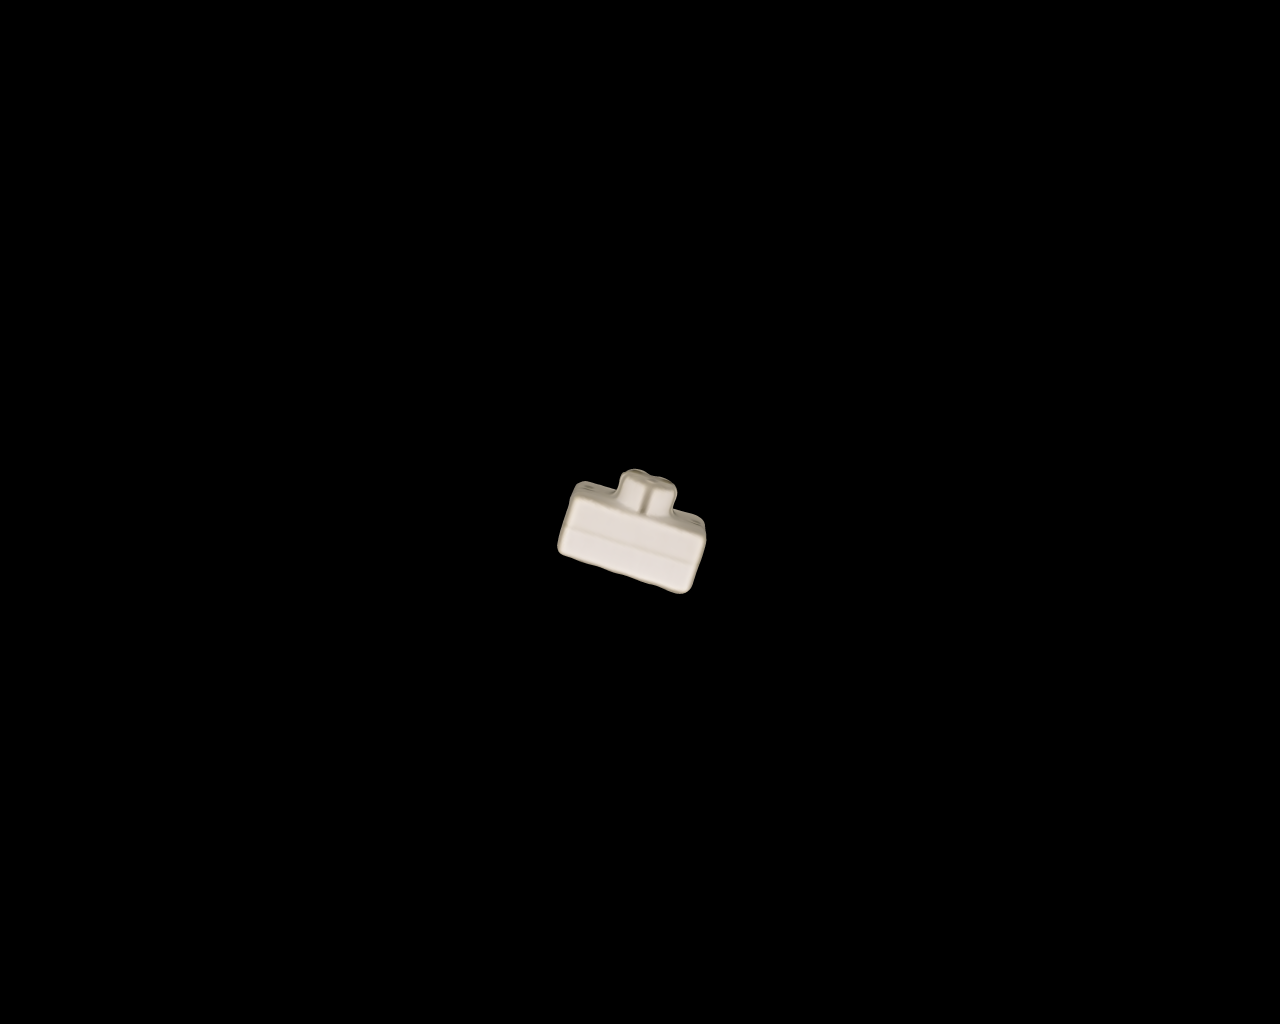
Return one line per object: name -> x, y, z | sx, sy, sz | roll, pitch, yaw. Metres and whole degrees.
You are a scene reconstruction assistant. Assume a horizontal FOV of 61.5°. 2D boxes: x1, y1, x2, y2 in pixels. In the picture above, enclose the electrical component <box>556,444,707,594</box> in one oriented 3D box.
electrical component -> 0.001, -0.003, 0.650 | 0.083, 0.075, 0.047 | 18, 11, -4
